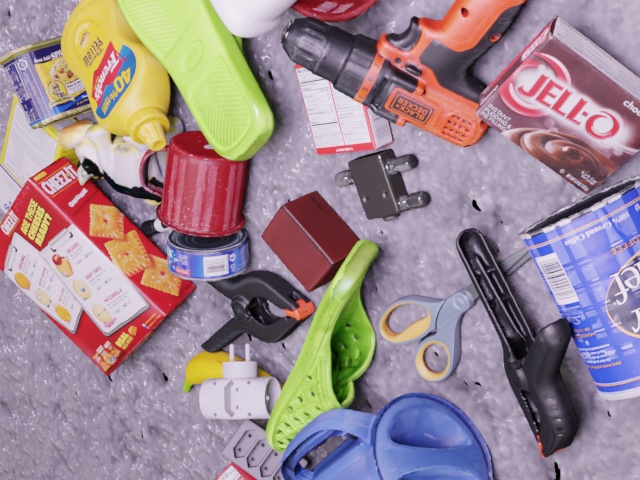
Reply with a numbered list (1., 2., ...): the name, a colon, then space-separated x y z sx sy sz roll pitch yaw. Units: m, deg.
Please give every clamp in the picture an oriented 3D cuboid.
1. clamp: -0.082 0.060 1.136 0.172 0.039 0.120 -10 108 40
2. clamp: 0.172 0.096 0.892 0.165 0.036 0.210 -121 8 -51

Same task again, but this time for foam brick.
1. foam brick: -0.007 0.001 1.031 0.078 0.052 0.051 49 133 15

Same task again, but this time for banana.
1. banana: -0.085 0.163 1.188 0.198 0.037 0.069 15 137 38

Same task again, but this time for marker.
1. marker: -0.158 -0.022 1.178 0.121 0.020 0.020 -13 100 44

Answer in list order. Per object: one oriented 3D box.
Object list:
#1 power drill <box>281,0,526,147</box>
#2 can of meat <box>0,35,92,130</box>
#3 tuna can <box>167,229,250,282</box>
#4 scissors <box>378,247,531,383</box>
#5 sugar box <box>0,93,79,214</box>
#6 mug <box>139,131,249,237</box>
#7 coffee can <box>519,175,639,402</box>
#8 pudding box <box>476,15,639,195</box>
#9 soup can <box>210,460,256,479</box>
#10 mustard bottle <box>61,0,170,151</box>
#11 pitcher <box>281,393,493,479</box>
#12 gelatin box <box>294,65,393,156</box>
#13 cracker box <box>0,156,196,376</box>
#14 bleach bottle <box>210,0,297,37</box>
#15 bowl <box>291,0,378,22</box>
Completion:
1. power drill: 0.081 -0.176 0.827 0.184 0.057 0.188 24 131 -8
2. can of meat: -0.287 -0.174 1.167 0.058 0.101 0.084 -15 100 43
3. tuna can: -0.117 0.011 1.110 0.086 0.085 0.034 17 118 36
4. scissors: 0.133 0.073 0.965 0.202 0.016 0.096 -22 95 45
5. sugar box: -0.342 -0.089 1.294 0.093 0.048 0.176 44 135 17
6. mug: -0.127 -0.062 1.078 0.117 0.093 0.081 16 116 11
7. coffee can: 0.227 0.036 0.803 0.103 0.102 0.140 -26 90 45
8. pudding box: 0.188 -0.099 0.794 0.113 0.039 0.090 33 135 -10
9. soup can: -0.072 0.297 1.212 0.102 0.068 0.069 43 132 18
10. mustard bottle: -0.199 -0.163 1.084 0.096 0.058 0.192 -48 57 26
11. pitcher: 0.040 0.250 1.047 0.243 0.144 0.149 -45 65 46
12. gelatin box: 0.022 -0.124 0.965 0.073 0.030 0.089 -2 107 44
13. cracker box: -0.269 0.032 1.237 0.213 0.072 0.164 46 133 0
14. bleach bottle: 0.002 -0.261 0.819 0.251 0.067 0.102 -30 89 43
15. bowl: 0.016 -0.266 0.887 0.162 0.055 0.162 18 120 35
